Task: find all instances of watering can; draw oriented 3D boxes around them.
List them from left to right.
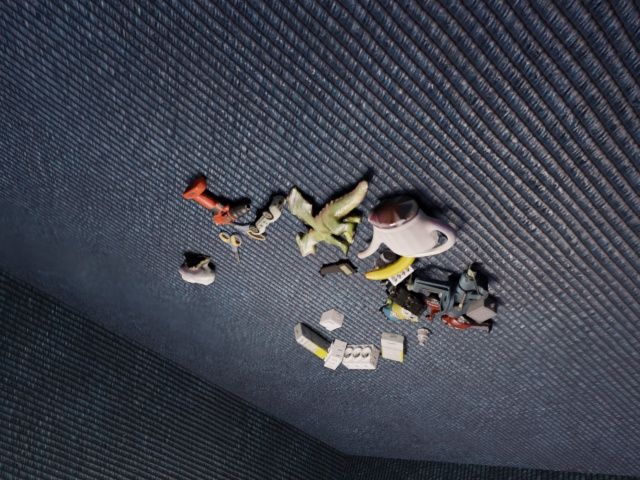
[{"bbox_3d":[0.211,-0.018,1.480,0.346,0.106,0.220,-9,136,37],"label":"watering can"}]

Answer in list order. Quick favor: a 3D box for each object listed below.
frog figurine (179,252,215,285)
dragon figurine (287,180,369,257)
[{"bbox_3d":[-0.495,0.141,2.099,0.137,0.126,0.155,-4,132,2],"label":"frog figurine"},{"bbox_3d":[0.005,-0.077,1.529,0.243,0.125,0.400,24,139,10],"label":"dragon figurine"}]
